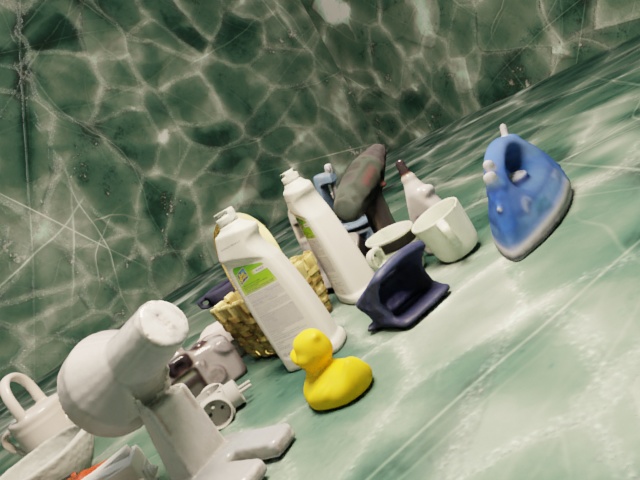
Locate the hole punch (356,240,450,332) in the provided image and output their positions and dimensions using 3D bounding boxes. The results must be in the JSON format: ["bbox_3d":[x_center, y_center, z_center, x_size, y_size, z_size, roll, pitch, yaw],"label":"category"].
[{"bbox_3d":[0.101,0.062,0.785,0.109,0.091,0.101,-36,10,-30],"label":"hole punch"}]

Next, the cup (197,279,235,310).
[{"bbox_3d":[-0.229,0.156,1.388,0.117,0.095,0.091,-30,8,3],"label":"cup"}]

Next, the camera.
[{"bbox_3d":[-0.219,0.217,0.969,0.143,0.101,0.136,-34,9,-23],"label":"camera"}]

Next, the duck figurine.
[{"bbox_3d":[0.005,0.143,0.666,0.078,0.086,0.104,-37,11,-38],"label":"duck figurine"}]

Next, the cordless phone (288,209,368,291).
[{"bbox_3d":[0.010,0.004,1.127,0.147,0.185,0.094,-22,12,46],"label":"cordless phone"}]

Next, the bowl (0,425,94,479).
[{"bbox_3d":[-0.413,0.363,0.882,0.167,0.075,0.167,-30,8,5],"label":"bowl"}]

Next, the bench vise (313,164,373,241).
[{"bbox_3d":[0.024,-0.042,1.231,0.207,0.220,0.122,-27,9,24],"label":"bench vise"}]

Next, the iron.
[{"bbox_3d":[0.280,-0.083,0.838,0.118,0.141,0.259,-25,10,33],"label":"iron"}]

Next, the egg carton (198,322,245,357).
[{"bbox_3d":[-0.164,0.182,1.090,0.150,0.069,0.107,-31,8,2],"label":"egg carton"}]

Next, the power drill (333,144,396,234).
[{"bbox_3d":[0.113,-0.060,1.062,0.075,0.208,0.230,-25,10,34],"label":"power drill"}]

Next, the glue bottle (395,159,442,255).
[{"bbox_3d":[0.175,-0.060,0.966,0.078,0.173,0.037,-22,13,47],"label":"glue bottle"}]

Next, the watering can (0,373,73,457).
[{"bbox_3d":[-0.500,0.318,1.036,0.173,0.194,0.100,-34,9,-19],"label":"watering can"}]

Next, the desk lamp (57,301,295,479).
[{"bbox_3d":[-0.169,0.177,0.636,0.202,0.213,0.118,-25,10,34],"label":"desk lamp"}]
